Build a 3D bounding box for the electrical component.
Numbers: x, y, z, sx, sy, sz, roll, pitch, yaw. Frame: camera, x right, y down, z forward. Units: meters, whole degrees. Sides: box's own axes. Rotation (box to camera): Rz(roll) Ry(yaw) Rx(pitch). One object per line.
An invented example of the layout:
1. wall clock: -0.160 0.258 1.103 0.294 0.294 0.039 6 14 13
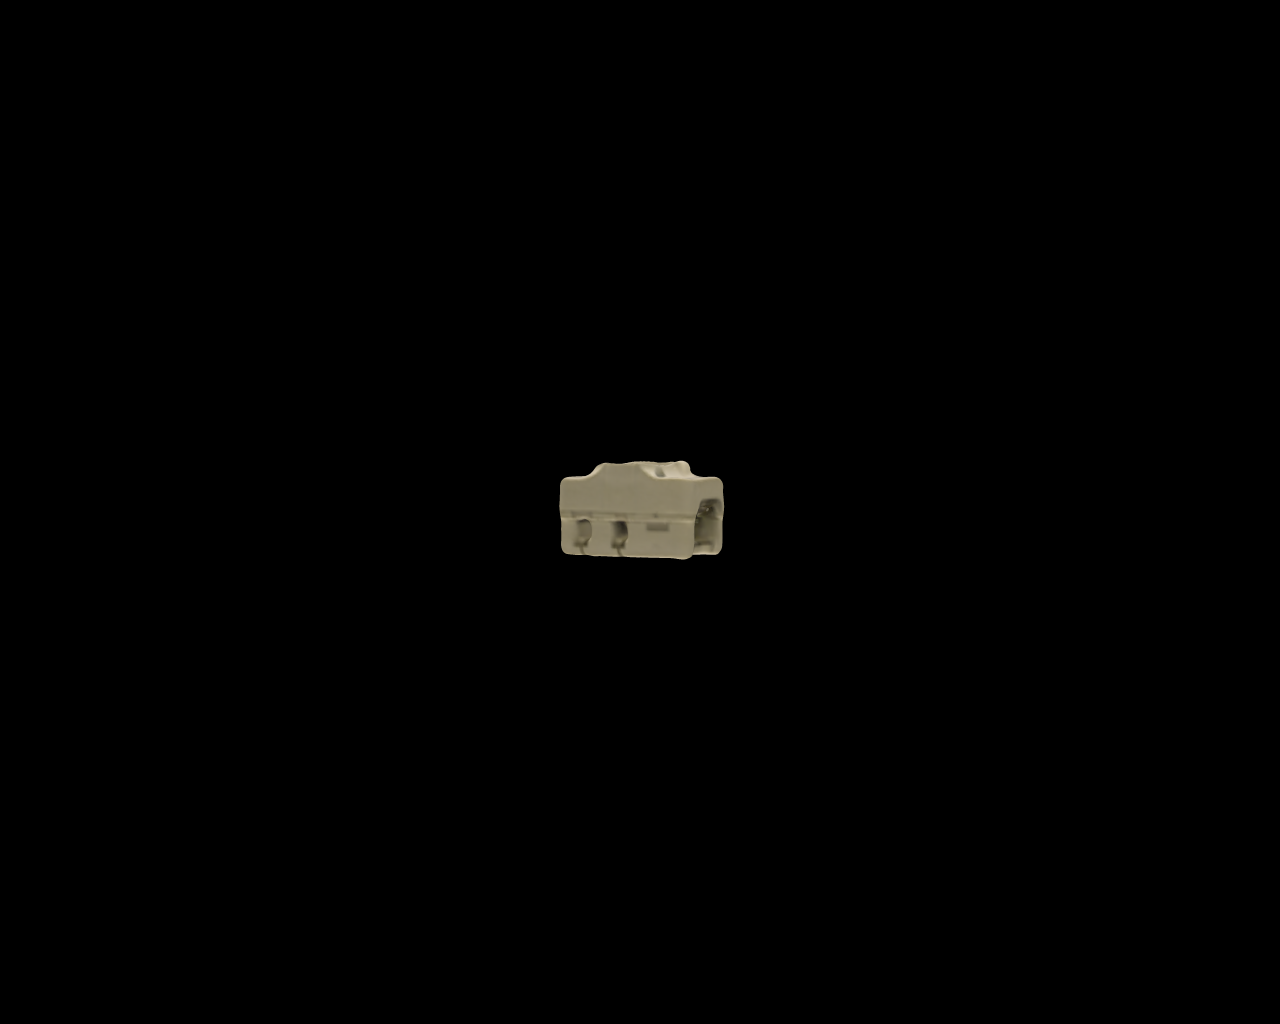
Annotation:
1. electrical component: 0.001 -0.003 0.650 0.089 0.055 0.050 2 4 31
